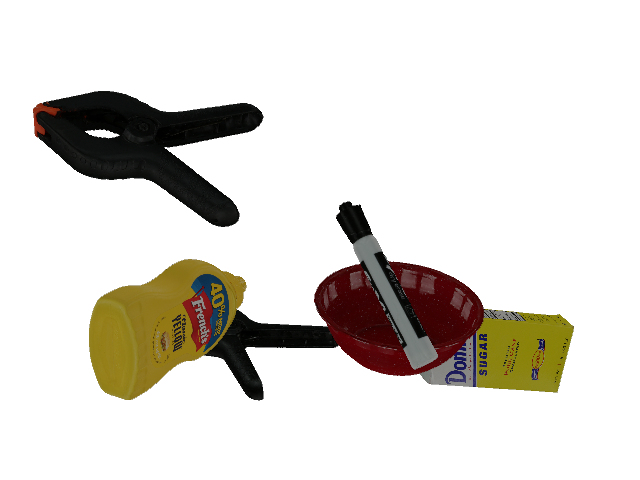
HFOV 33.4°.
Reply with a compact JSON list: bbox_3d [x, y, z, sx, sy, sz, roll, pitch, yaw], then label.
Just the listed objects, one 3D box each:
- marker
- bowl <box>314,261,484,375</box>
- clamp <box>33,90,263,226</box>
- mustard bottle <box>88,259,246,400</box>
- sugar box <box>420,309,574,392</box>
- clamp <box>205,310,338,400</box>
[{"bbox_3d":[0.042,0.028,0.709,0.020,0.121,0.020,-25,-14,-7],"label":"marker"},{"bbox_3d":[0.073,0.082,1.024,0.162,0.055,0.162,3,28,-2],"label":"bowl"},{"bbox_3d":[-0.126,-0.079,0.804,0.171,0.039,0.120,20,43,1],"label":"clamp"},{"bbox_3d":[-0.131,0.070,0.997,0.058,0.096,0.191,11,21,30],"label":"mustard bottle"},{"bbox_3d":[0.214,0.133,1.306,0.176,0.093,0.048,4,17,-18],"label":"sugar box"},{"bbox_3d":[-0.103,0.118,1.234,0.210,0.036,0.164,14,25,24],"label":"clamp"}]
